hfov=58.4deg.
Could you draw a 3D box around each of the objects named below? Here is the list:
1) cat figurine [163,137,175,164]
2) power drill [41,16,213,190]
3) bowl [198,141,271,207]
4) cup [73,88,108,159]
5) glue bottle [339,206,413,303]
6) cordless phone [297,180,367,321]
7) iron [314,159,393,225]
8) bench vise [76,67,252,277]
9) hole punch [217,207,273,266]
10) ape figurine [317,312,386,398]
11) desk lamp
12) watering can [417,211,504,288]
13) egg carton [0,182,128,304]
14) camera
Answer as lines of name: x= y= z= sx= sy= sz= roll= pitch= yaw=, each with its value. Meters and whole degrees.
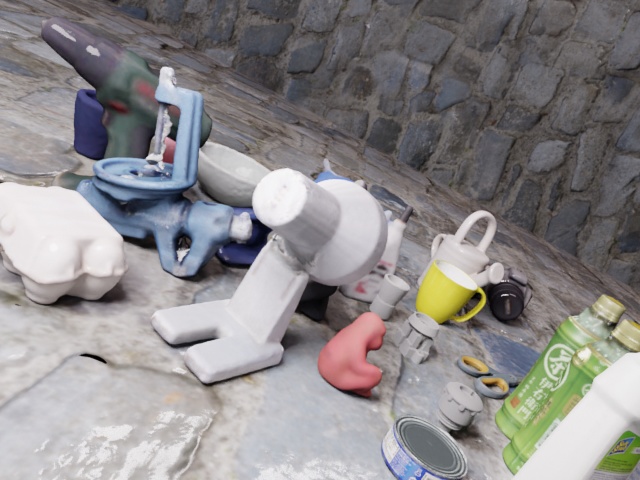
cat figurine: x=-0.232 y=-0.116 z=0.873 sx=0.067 sy=0.117 sz=0.128 roll=30 pitch=17 yaw=5
power drill: x=-0.268 y=-0.144 z=0.744 sx=0.230 sy=0.208 sz=0.075 roll=19 pitch=20 yaw=-29
bowl: x=-0.160 y=-0.107 z=1.032 sx=0.167 sy=0.074 sz=0.167 roll=26 pitch=17 yaw=-8
cup: x=-0.339 y=-0.175 z=0.912 sx=0.118 sy=0.095 sz=0.091 roll=14 pitch=22 yaw=-39
glue bottle: x=0.100 y=0.020 z=0.910 sx=0.078 sy=0.173 sz=0.037 roll=16 pitch=21 yaw=-35
cordless phone: x=0.007 y=0.003 z=0.794 sx=0.094 sy=0.185 sz=0.147 roll=26 pitch=17 yaw=-8
iron: x=0.061 y=-0.033 z=1.053 sx=0.257 sy=0.141 sz=0.119 roll=37 pitch=19 yaw=25
bench vise: x=-0.170 y=-0.082 z=0.700 sx=0.208 sy=0.219 sz=0.121 roll=22 pitch=18 yaw=-20
hole punch: x=-0.114 y=-0.022 z=0.835 sx=0.100 sy=0.091 sz=0.109 roll=40 pitch=21 yaw=33
ape figurine: x=0.045 y=0.126 z=0.661 sx=0.076 sy=0.092 sz=0.077 roll=24 pitch=18 yaw=-14
desk lamp: x=-0.038 y=0.027 z=0.609 sx=0.117 sy=0.213 sz=0.204 roll=37 pitch=19 yaw=26
watering can: x=0.287 y=0.034 z=1.123 sx=0.172 sy=0.194 sz=0.101 roll=38 pitch=20 yaw=29
egg carton: x=-0.268 y=-0.001 z=0.572 sx=0.150 sy=0.069 sz=0.107 roll=38 pitch=19 yaw=27
camera: x=0.390 y=0.108 z=1.232 sx=0.143 sy=0.101 sz=0.137 roll=31 pitch=17 yaw=6
